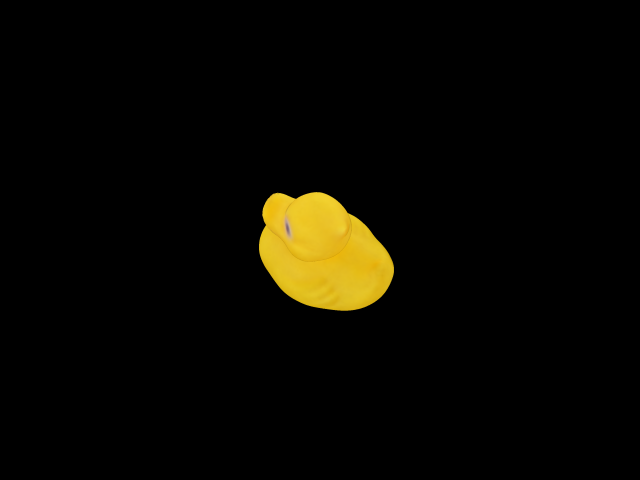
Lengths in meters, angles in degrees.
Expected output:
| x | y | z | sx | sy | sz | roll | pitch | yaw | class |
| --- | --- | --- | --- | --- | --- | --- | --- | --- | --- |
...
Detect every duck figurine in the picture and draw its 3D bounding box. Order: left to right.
| x | y | z | sx | sy | sz | roll | pitch | yaw | class |
| --- | --- | --- | --- | --- | --- | --- | --- | --- | --- |
| 0.004 | 0.001 | 0.400 | 0.104 | 0.086 | 0.077 | 26 | 70 | 11 | duck figurine |
